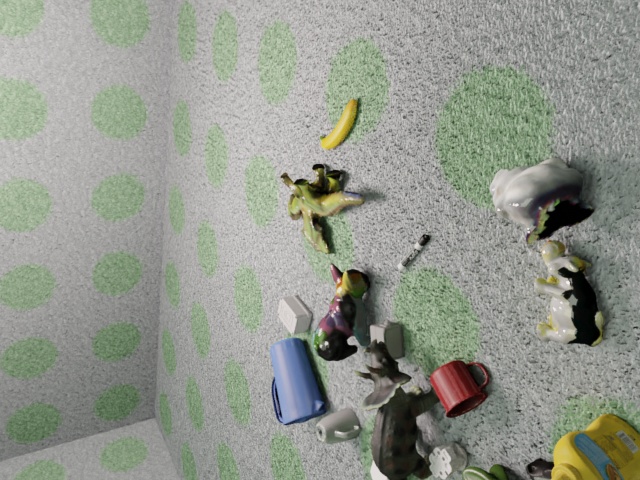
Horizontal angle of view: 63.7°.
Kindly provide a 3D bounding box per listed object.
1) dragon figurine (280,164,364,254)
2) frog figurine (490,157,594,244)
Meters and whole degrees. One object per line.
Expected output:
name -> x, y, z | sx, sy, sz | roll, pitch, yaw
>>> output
dragon figurine -> 0.004, -0.073, 1.442 | 0.415, 0.123, 0.238 | 35, 141, 52
frog figurine -> 0.349, -0.087, 0.857 | 0.136, 0.121, 0.163 | -41, 44, 14
